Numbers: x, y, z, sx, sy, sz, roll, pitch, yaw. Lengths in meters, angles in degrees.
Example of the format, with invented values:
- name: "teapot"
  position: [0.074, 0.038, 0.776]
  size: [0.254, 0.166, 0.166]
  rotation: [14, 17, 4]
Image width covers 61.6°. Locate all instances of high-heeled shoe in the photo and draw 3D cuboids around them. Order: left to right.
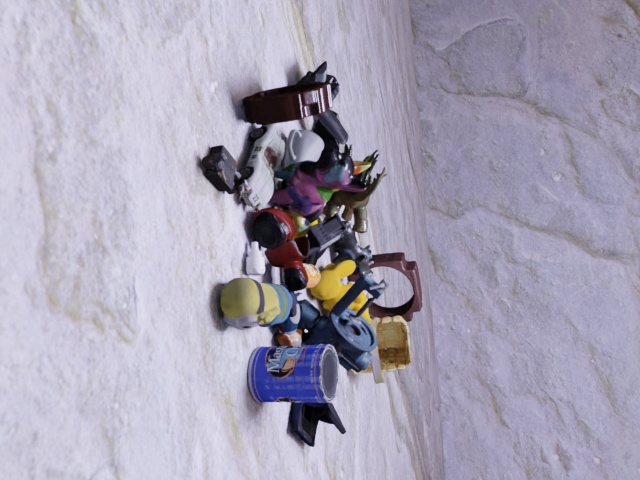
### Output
- name: "high-heeled shoe"
  position: [0.021, -0.237, 1.397]
  size: [0.145, 0.086, 0.248]
  rotation: [48, 38, -64]

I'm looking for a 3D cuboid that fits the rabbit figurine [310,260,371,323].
- name: "rabbit figurine"
  position: [0.045, 0.125, 1.319]
  size: [0.173, 0.122, 0.162]
  rotation: [37, 55, -39]

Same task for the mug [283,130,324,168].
- name: "mug"
  position: [-0.045, -0.187, 1.203]
  size: [0.109, 0.081, 0.107]
  rotation: [57, 43, -58]

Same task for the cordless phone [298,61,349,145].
- name: "cordless phone"
  position: [0.023, -0.332, 1.329]
  size: [0.184, 0.089, 0.147]
  rotation: [50, 32, -18]

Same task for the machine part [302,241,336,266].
- name: "machine part"
  position: [-0.003, 0.017, 1.275]
  size: [0.139, 0.039, 0.084]
  rotation: [-43, 147, -53]

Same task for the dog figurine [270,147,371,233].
- name: "dog figurine"
  position: [0.002, -0.102, 1.104]
  size: [0.108, 0.219, 0.191]
  rotation: [-72, 149, -42]

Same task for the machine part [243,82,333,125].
- name: "machine part"
  position: [-0.060, -0.268, 1.054]
  size: [0.179, 0.180, 0.056]
  rotation: [-54, 137, -62]

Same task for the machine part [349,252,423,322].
- name: "machine part"
  position: [0.197, 0.142, 1.595]
  size: [0.087, 0.201, 0.201]
  rotation: [-50, 131, -67]

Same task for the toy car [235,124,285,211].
- name: "toy car"
  position: [-0.111, -0.145, 1.036]
  size: [0.073, 0.056, 0.202]
  rotation: [63, 28, -45]

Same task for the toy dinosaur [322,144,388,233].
- name: "toy dinosaur"
  position: [0.076, -0.123, 1.266]
  size: [0.472, 0.105, 0.198]
  rotation: [-132, -127, -74]

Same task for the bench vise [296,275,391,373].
- name: "bench vise"
  position: [0.047, 0.153, 1.112]
  size: [0.224, 0.240, 0.129]
  rotation: [44, 24, 13]

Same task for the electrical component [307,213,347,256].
- name: "electrical component"
  position: [-0.002, -0.004, 1.182]
  size: [0.048, 0.119, 0.074]
  rotation: [57, -11, 13]

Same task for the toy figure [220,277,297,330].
- name: "toy figure"
  position: [-0.107, 0.110, 0.943]
  size: [0.180, 0.082, 0.089]
  rotation: [3, 62, -63]

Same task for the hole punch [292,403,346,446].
- name: "hole punch"
  position: [-0.014, 0.366, 1.148]
  size: [0.142, 0.092, 0.116]
  rotation: [59, 3, -45]

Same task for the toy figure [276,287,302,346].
- name: "toy figure"
  position: [-0.066, 0.174, 1.076]
  size: [0.064, 0.058, 0.154]
  rotation: [-13, 101, -31]

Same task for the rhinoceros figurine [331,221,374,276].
- name: "rhinoceros figurine"
  position: [0.085, 0.028, 1.455]
  size: [0.190, 0.112, 0.073]
  rotation: [64, 25, -27]

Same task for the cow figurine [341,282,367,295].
- name: "cow figurine"
  position: [0.090, 0.178, 1.486]
  size: [0.167, 0.068, 0.098]
  rotation: [42, 51, -57]

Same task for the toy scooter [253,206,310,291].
- name: "toy scooter"
  position: [-0.067, 0.003, 1.072]
  size: [0.183, 0.075, 0.135]
  rotation: [63, 21, -21]

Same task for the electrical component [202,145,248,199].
- name: "electrical component"
  position: [-0.159, -0.115, 0.912]
  size: [0.102, 0.045, 0.078]
  rotation: [59, 33, -49]
